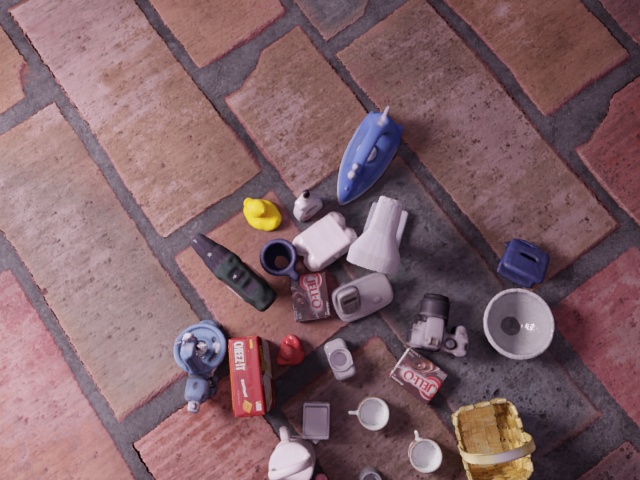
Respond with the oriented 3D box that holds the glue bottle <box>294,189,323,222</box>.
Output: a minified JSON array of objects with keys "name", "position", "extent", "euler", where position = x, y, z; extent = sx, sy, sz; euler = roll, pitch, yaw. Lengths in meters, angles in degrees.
[{"name":"glue bottle","position":[-0.031,-0.092,1.391],"extent":[0.078,0.173,0.037],"euler":[-40,80,-6]}]

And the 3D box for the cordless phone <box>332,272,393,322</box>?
[{"name":"cordless phone","position":[0.100,0.125,1.338],"extent":[0.147,0.185,0.094],"euler":[-27,79,-4]}]

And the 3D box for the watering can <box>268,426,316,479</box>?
[{"name":"watering can","position":[-0.058,0.503,1.259],"extent":[0.101,0.194,0.173],"euler":[-37,80,-6]}]

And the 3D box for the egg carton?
[{"name":"egg carton","position":[0.013,0.005,1.424],"extent":[0.150,0.069,0.107],"euler":[-37,80,-6]}]

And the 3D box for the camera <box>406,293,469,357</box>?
[{"name":"camera","position":[0.286,0.201,1.362],"extent":[0.143,0.101,0.137],"euler":[10,79,3]}]

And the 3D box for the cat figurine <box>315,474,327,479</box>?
[{"name":"cat figurine","position":[0.014,0.597,1.277],"extent":[0.067,0.118,0.127],"euler":[-39,80,-6]}]

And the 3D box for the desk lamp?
[{"name":"desk lamp","position":[0.143,-0.010,1.351],"extent":[0.118,0.213,0.203],"euler":[17,79,5]}]

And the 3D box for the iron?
[{"name":"iron","position":[0.114,-0.212,1.429],"extent":[0.118,0.141,0.258],"euler":[27,80,7]}]

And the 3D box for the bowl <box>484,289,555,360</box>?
[{"name":"bowl","position":[0.466,0.202,1.371],"extent":[0.167,0.075,0.167],"euler":[0,78,1]}]

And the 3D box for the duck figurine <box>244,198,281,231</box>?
[{"name":"duck figurine","position":[-0.147,-0.070,1.434],"extent":[0.104,0.086,0.077],"euler":[33,81,7]}]

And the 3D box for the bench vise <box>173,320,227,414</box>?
[{"name":"bench vise","position":[-0.268,0.281,1.296],"extent":[0.121,0.220,0.207],"euler":[-14,78,-1]}]

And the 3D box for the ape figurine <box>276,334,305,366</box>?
[{"name":"ape figurine","position":[-0.074,0.266,1.360],"extent":[0.078,0.092,0.076],"euler":[-43,80,-7]}]

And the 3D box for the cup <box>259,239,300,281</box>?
[{"name":"cup","position":[-0.088,0.059,1.402],"extent":[0.092,0.095,0.117],"euler":[-41,80,-7]}]

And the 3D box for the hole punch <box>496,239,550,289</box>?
[{"name":"hole punch","position":[0.496,0.052,1.393],"extent":[0.108,0.091,0.101],"euler":[26,80,6]}]

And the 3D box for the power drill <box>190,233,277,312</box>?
[{"name":"power drill","position":[-0.196,0.082,1.341],"extent":[0.229,0.208,0.076],"euler":[39,82,8]}]
